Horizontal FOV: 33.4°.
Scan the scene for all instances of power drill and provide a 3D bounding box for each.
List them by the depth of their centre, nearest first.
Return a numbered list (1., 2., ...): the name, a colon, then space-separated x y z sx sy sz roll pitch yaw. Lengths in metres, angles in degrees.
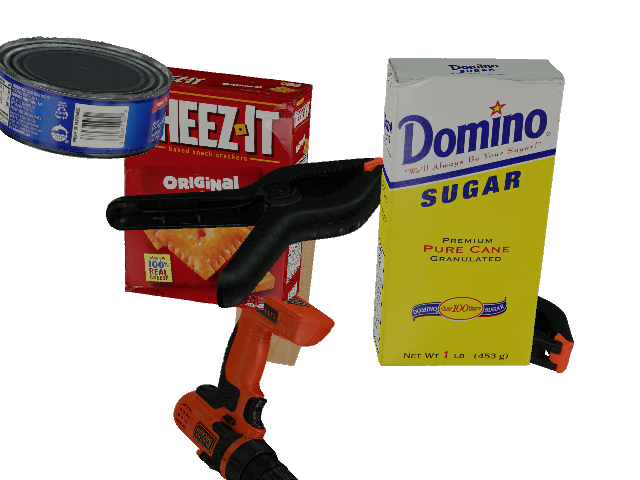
1. power drill: -0.057 0.145 1.026 0.057 0.188 0.185 14 13 -47

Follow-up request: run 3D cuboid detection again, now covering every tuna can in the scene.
1. tuna can: -0.118 -0.071 0.526 0.086 0.034 0.086 10 25 -5

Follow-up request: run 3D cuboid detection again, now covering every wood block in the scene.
1. wood block: -0.062 0.054 1.462 0.090 0.206 0.090 9 22 5

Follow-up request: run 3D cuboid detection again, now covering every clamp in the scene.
1. clamp: -0.041 -0.023 0.785 0.209 0.036 0.165 -25 37 -37
2. clamp: 0.164 0.055 0.941 0.120 0.039 0.172 -25 44 -33

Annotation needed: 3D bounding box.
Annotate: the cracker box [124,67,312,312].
1. cracker box: -0.099 -0.046 1.010 0.164 0.214 0.072 8 22 10

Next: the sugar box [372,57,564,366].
1. sugar box: 0.081 -0.014 0.609 0.093 0.176 0.048 -1 26 -3
